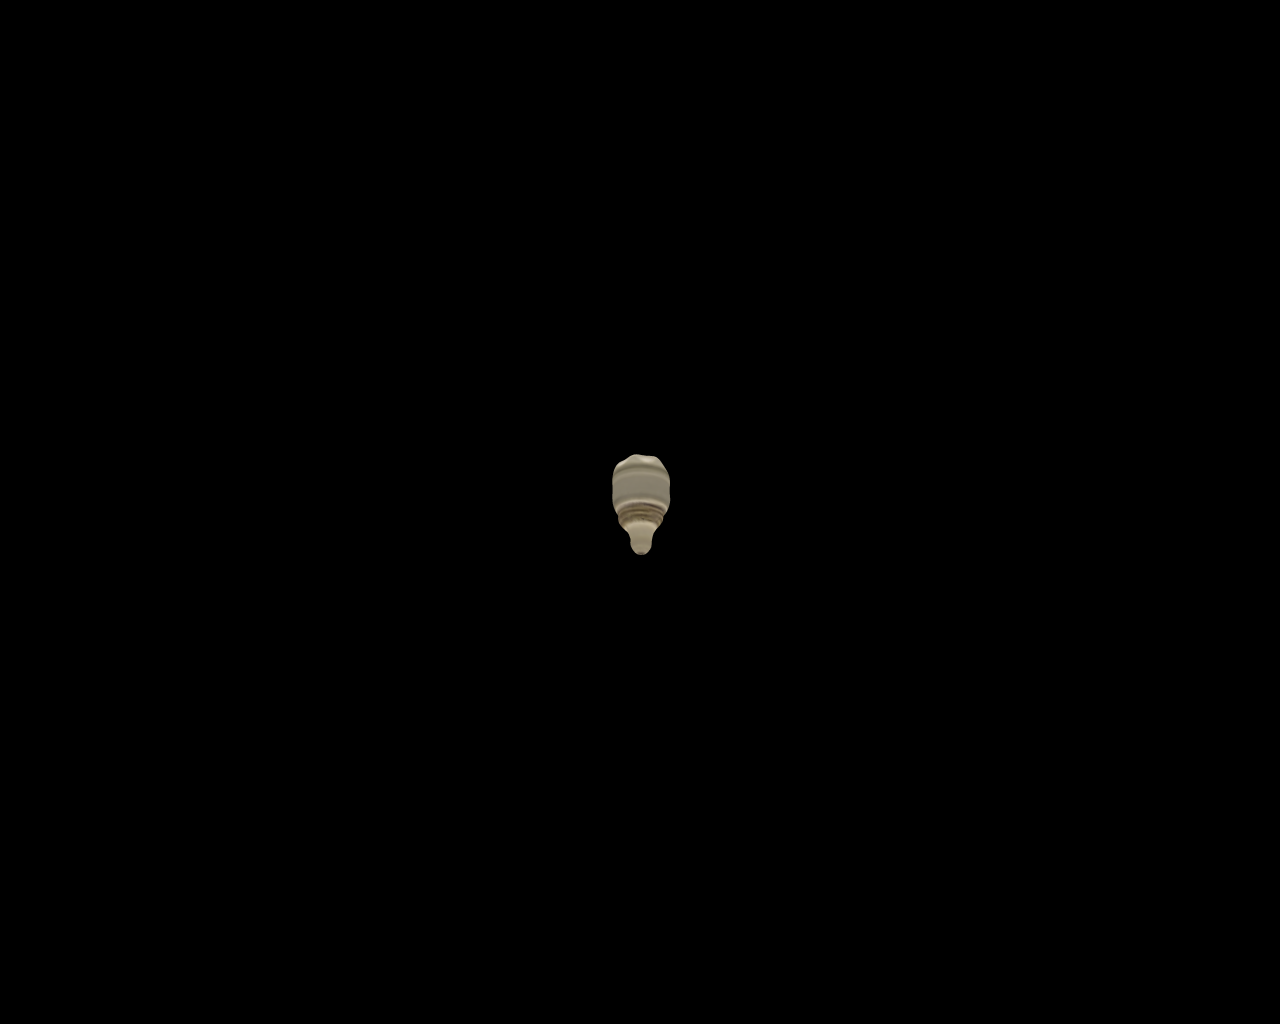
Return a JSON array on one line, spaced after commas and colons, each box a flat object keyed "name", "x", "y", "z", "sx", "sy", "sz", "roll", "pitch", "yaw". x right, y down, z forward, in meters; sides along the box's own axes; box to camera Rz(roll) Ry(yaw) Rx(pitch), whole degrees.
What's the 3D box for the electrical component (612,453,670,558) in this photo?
[{"name": "electrical component", "x": 0.001, "y": -0.003, "z": 0.650, "sx": 0.035, "sy": 0.061, "sz": 0.035, "roll": 0, "pitch": -25, "yaw": 0}]
